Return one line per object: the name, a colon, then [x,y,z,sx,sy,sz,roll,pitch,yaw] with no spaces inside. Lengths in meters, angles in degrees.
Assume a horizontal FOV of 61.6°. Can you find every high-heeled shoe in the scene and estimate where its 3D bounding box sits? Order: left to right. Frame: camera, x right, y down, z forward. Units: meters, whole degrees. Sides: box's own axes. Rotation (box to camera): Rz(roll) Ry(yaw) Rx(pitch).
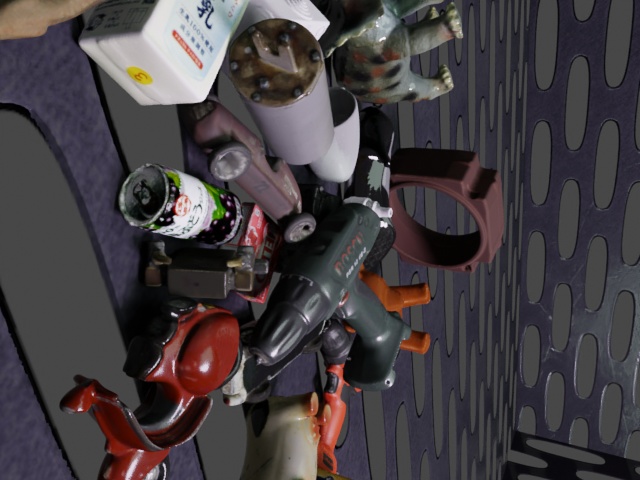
high-heeled shoe: [0.065,-0.073,0.820,0.145,0.086,0.248,-106,-158,-49]

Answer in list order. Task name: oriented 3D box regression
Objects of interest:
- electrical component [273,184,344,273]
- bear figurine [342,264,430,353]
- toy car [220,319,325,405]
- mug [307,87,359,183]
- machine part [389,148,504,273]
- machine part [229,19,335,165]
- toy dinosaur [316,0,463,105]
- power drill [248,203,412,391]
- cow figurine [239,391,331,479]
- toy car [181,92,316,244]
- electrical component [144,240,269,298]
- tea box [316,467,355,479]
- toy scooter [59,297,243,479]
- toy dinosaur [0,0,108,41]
electrical component: [-0.001,-0.002,0.688,0.134,0.058,0.115,21,79,-60]
bear figurine: [0.099,0.097,0.801,0.195,0.132,0.120,66,27,-67]
toy car: [-0.050,0.116,0.624,0.202,0.056,0.073,-29,127,-55]
mug: [0.013,-0.133,0.679,0.107,0.081,0.109,77,21,-49]
machine part: [0.188,-0.045,0.876,0.087,0.202,0.200,-57,142,-37]
machine part: [-0.029,-0.128,0.501,0.243,0.079,0.079,58,41,-82]
toy dinosaur: [0.077,-0.244,0.708,0.404,0.192,0.131,47,33,-74]
power drill: [0.022,0.087,0.612,0.207,0.086,0.232,53,49,-33]
cow figurine: [-0.058,0.271,0.594,0.085,0.127,0.195,50,38,-54]
toy car: [-0.061,-0.067,0.528,0.053,0.089,0.202,-39,144,5]
electrical component: [-0.101,0.022,0.474,0.078,0.102,0.045,-71,166,-70]
tea box: [0.009,0.339,0.654,0.068,0.170,0.098,61,42,-47]
toy scooter: [-0.138,0.117,0.442,0.184,0.075,0.135,-62,146,-27]
toy dinosaur: [-0.070,-0.293,0.343,0.471,0.199,0.105,-60,154,-20]
